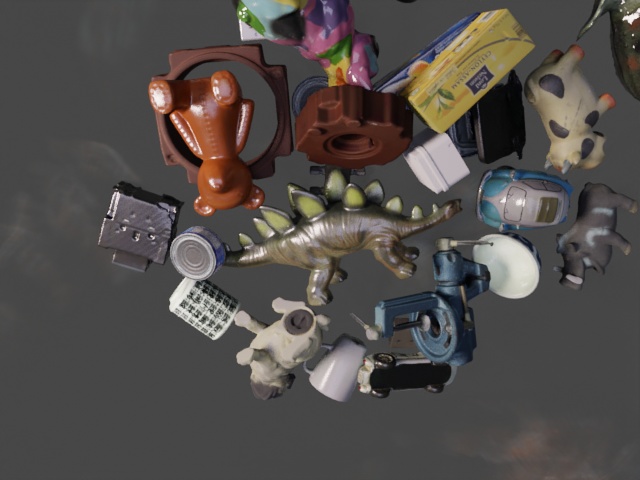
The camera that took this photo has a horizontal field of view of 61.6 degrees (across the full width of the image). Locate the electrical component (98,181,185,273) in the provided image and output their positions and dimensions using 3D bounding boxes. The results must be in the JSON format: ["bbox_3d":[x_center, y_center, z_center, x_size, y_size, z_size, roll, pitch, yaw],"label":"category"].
[{"bbox_3d":[-0.297,-0.017,0.891,0.115,0.058,0.134,17,106,-6],"label":"electrical component"}]

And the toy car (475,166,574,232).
[{"bbox_3d":[0.348,-0.059,0.888,0.162,0.103,0.109,6,109,-3],"label":"toy car"}]

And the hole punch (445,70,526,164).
[{"bbox_3d":[0.262,-0.187,0.859,0.116,0.092,0.142,-22,108,-27],"label":"hole punch"}]

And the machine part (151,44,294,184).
[{"bbox_3d":[-0.145,-0.192,0.826,0.201,0.087,0.201,-5,110,-2],"label":"machine part"}]

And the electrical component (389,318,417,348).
[{"bbox_3d":[0.159,0.159,0.983,0.102,0.045,0.078,-4,137,1],"label":"electrical component"}]

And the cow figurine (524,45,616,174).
[{"bbox_3d":[0.394,-0.192,0.856,0.127,0.085,0.194,-40,108,4],"label":"cow figurine"}]

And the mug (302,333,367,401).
[{"bbox_3d":[0.030,0.221,0.982,0.109,0.081,0.107,29,94,-2],"label":"mug"}]

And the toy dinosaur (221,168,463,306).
[{"bbox_3d":[-0.002,-0.003,0.885,0.472,0.105,0.198,-18,107,12],"label":"toy dinosaur"}]

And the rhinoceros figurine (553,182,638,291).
[{"bbox_3d":[0.468,-0.003,0.928,0.112,0.073,0.190,6,108,-6],"label":"rhinoceros figurine"}]

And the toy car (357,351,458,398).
[{"bbox_3d":[0.161,0.241,0.983,0.202,0.056,0.073,2,107,-21],"label":"toy car"}]

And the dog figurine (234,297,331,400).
[{"bbox_3d":[-0.053,0.201,0.939,0.172,0.121,0.190,-6,140,10],"label":"dog figurine"}]

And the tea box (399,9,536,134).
[{"bbox_3d":[0.202,-0.237,0.760,0.068,0.098,0.169,42,103,-16],"label":"tea box"}]

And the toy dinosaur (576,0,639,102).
[{"bbox_3d":[0.513,-0.290,0.818,0.192,0.131,0.404,-31,112,20],"label":"toy dinosaur"}]

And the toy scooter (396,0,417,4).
[{"bbox_3d":[0.071,-0.388,0.746,0.184,0.135,0.075,22,105,-9],"label":"toy scooter"}]

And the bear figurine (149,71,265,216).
[{"bbox_3d":[-0.147,-0.124,0.740,0.120,0.132,0.195,-4,103,5],"label":"bear figurine"}]

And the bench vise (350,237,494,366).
[{"bbox_3d":[0.179,0.109,0.887,0.240,0.129,0.223,-7,104,-28],"label":"bench vise"}]

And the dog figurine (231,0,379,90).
[{"bbox_3d":[-0.005,-0.278,0.750,0.191,0.109,0.219,-38,114,-30],"label":"dog figurine"}]

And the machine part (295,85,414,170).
[{"bbox_3d":[0.049,-0.159,0.793,0.179,0.179,0.056,1,74,-4],"label":"machine part"}]

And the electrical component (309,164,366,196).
[{"bbox_3d":[0.029,-0.100,0.899,0.094,0.021,0.063,-1,109,-4],"label":"electrical component"}]

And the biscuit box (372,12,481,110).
[{"bbox_3d":[0.170,-0.264,0.832,0.203,0.059,0.062,-36,106,8],"label":"biscuit box"}]
